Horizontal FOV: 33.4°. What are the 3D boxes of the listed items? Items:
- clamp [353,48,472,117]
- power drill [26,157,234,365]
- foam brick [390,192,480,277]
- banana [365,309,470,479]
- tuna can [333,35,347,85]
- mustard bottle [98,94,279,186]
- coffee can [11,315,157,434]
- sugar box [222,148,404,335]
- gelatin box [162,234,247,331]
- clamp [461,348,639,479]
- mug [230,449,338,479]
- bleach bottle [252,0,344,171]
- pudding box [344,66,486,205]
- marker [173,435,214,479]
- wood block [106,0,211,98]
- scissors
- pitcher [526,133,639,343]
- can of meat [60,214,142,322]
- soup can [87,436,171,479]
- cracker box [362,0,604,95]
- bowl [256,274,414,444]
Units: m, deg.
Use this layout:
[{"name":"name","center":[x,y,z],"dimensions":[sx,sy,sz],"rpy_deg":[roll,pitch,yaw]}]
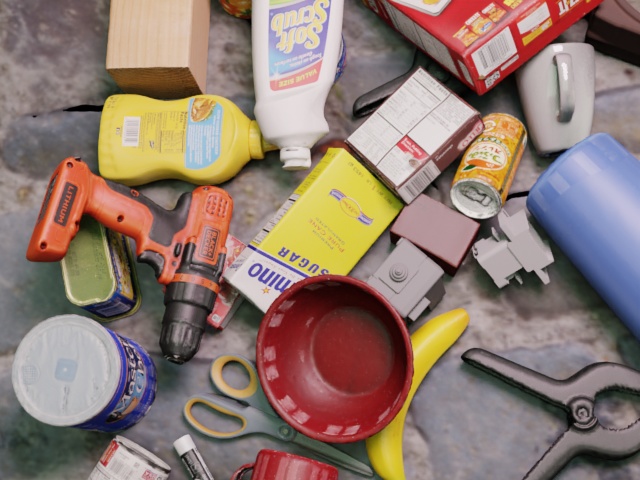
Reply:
[{"name":"clamp","center":[0.115,-0.171,1.125],"dimensions":[0.120,0.039,0.171],"rpy_deg":[25,80,8]},{"name":"power drill","center":[-0.182,0.013,1.034],"dimensions":[0.187,0.057,0.184],"rpy_deg":[21,65,-23]},{"name":"foam brick","center":[0.116,-0.007,1.080],"dimensions":[0.078,0.051,0.053],"rpy_deg":[30,81,12]},{"name":"banana","center":[0.088,0.154,1.056],"dimensions":[0.069,0.037,0.198],"rpy_deg":[20,81,-9]},{"name":"tuna can","center":[-0.015,-0.202,1.149],"dimensions":[0.086,0.033,0.086],"rpy_deg":[-2,77,6]},{"name":"mustard bottle","center":[-0.134,-0.106,1.128],"dimensions":[0.191,0.058,0.096],"rpy_deg":[0,73,7]},{"name":"coffee can","center":[-0.225,0.134,1.041],"dimensions":[0.103,0.140,0.103],"rpy_deg":[-1,77,6]},{"name":"sugar box","center":[-0.007,0.001,1.078],"dimensions":[0.093,0.048,0.176],"rpy_deg":[41,82,-16]},{"name":"gelatin box","center":[-0.108,0.038,1.106],"dimensions":[0.073,0.030,0.089],"rpy_deg":[33,82,13]},{"name":"clamp","center":[0.244,0.161,1.032],"dimensions":[0.210,0.036,0.164],"rpy_deg":[-17,75,0]},{"name":"mug","center":[-0.040,0.248,1.025],"dimensions":[0.117,0.093,0.081],"rpy_deg":[4,72,34]},{"name":"bleach bottle","center":[-0.019,-0.197,1.096],"dimensions":[0.102,0.068,0.251],"rpy_deg":[0,83,-8]},{"name":"pudding box","center":[0.094,-0.106,1.068],"dimensions":[0.113,0.039,0.090],"rpy_deg":[-43,56,0]},{"name":"marker","center":[-0.109,0.251,1.063],"dimensions":[0.020,0.020,0.121],"rpy_deg":[-32,76,-2]},{"name":"wood block","center":[-0.170,-0.265,1.153],"dimensions":[0.090,0.091,0.206],"rpy_deg":[0,77,7]},{"name":"scissors","center":[-0.037,0.172,1.073],"dimensions":[0.202,0.016,0.096],"rpy_deg":[9,83,9]},{"name":"pitcher","center":[0.321,0.012,1.021],"dimensions":[0.145,0.149,0.243],"rpy_deg":[-44,72,11]},{"name":"can of meat","center":[-0.228,0.027,1.095],"dimensions":[0.057,0.084,0.102],"rpy_deg":[-15,76,3]},{"name":"soup can","center":[-0.201,0.253,1.048],"dimensions":[0.068,0.068,0.102],"rpy_deg":[30,82,12]},{"name":"cracker box","center":[0.155,-0.261,1.084],"dimensions":[0.164,0.072,0.214],"rpy_deg":[-39,49,-4]},{"name":"bowl","center":[0.021,0.111,1.028],"dimensions":[0.162,0.055,0.162],"rpy_deg":[1,93,23]}]
